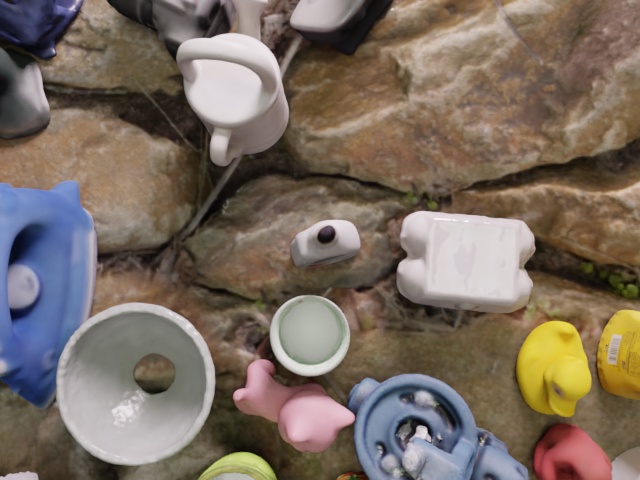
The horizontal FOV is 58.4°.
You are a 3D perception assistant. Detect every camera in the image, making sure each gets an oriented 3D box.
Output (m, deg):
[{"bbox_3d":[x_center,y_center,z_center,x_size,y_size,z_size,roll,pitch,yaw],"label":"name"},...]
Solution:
[{"bbox_3d":[-0.169,-0.291,0.657,0.137,0.101,0.143,25,85,3],"label":"camera"}]

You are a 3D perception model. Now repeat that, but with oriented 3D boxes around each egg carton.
[{"bbox_3d":[0.161,0.025,0.638,0.150,0.069,0.107,4,84,1],"label":"egg carton"}]

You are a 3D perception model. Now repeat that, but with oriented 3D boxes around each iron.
[{"bbox_3d":[-0.317,0.058,0.601,0.118,0.141,0.258,-3,84,0],"label":"iron"}]

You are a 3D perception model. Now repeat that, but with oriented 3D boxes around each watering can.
[{"bbox_3d":[-0.090,-0.169,0.597,0.101,0.194,0.173,-11,84,0],"label":"watering can"}]

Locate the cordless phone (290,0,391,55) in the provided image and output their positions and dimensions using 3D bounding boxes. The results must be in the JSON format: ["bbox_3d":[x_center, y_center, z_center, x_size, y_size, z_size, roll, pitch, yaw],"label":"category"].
[{"bbox_3d":[0.031,-0.299,0.614,0.094,0.185,0.148,30,85,4],"label":"cordless phone"}]

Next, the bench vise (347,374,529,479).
[{"bbox_3d":[0.128,0.199,0.544,0.207,0.220,0.121,10,84,2],"label":"bench vise"}]

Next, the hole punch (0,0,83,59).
[{"bbox_3d":[-0.349,-0.282,0.662,0.108,0.091,0.101,32,85,4],"label":"hole punch"}]

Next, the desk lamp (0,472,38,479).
[{"bbox_3d":[-0.276,0.313,0.538,0.118,0.213,0.203,-27,84,-2],"label":"desk lamp"}]

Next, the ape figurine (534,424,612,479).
[{"bbox_3d":[0.273,0.239,0.604,0.078,0.092,0.076,9,84,2],"label":"ape figurine"}]

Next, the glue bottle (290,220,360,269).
[{"bbox_3d":[0.005,0.002,0.589,0.078,0.173,0.037,-18,84,-1],"label":"glue bottle"}]

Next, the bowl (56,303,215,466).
[{"bbox_3d":[-0.190,0.152,0.624,0.167,0.075,0.167,0,84,0],"label":"bowl"}]

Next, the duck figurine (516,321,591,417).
[{"bbox_3d":[0.261,0.141,0.617,0.077,0.086,0.105,11,84,2],"label":"duck figurine"}]

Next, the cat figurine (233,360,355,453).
[{"bbox_3d":[-0.032,0.179,0.599,0.127,0.118,0.067,21,85,3],"label":"cat figurine"}]

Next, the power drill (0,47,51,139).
[{"bbox_3d":[-0.369,-0.179,0.592,0.075,0.208,0.230,-17,84,-1],"label":"power drill"}]
